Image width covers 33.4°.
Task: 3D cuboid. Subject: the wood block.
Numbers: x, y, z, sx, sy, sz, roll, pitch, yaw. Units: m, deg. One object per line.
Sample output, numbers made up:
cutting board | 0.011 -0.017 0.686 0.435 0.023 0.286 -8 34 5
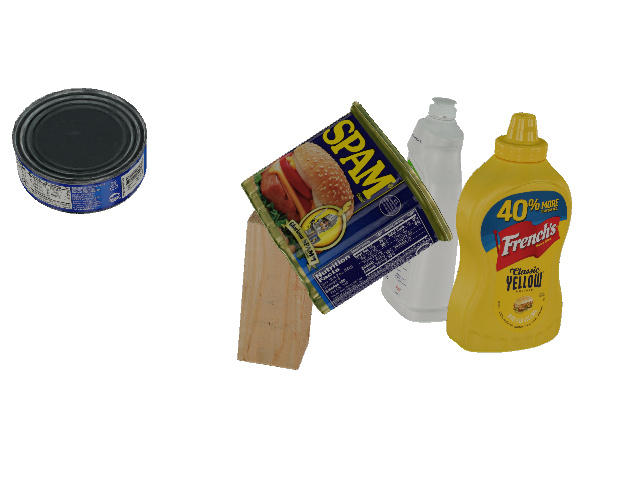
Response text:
wood block | -0.057 0.061 1.476 0.090 0.206 0.090 8 22 6

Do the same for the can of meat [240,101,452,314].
can of meat | 0.012 -0.019 0.604 0.084 0.057 0.102 -33 44 1

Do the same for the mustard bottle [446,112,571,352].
mustard bottle | 0.155 -0.007 0.860 0.096 0.192 0.058 -5 20 -19

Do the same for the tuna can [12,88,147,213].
tuna can | -0.157 -0.059 0.702 0.086 0.086 0.034 0 -39 -8

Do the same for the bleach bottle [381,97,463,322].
bleach bottle | 0.128 -0.038 1.239 0.068 0.251 0.103 -1 22 -22
